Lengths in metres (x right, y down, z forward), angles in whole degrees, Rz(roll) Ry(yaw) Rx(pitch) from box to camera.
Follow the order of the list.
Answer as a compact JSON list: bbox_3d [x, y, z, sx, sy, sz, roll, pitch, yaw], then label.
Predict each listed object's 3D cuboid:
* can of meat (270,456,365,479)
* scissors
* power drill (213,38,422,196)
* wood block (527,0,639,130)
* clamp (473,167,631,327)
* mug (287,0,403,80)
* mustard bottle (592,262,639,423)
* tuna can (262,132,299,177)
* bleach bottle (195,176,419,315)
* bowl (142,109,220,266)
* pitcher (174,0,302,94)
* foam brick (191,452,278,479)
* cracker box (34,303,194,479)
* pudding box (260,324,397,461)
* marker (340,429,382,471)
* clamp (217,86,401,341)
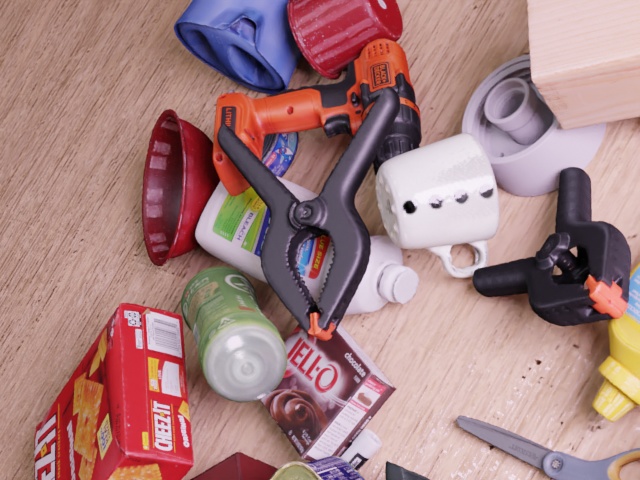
[{"bbox_3d":[-0.016,0.210,0.793,0.057,0.083,0.102,42,100,19],"label":"can of meat"},{"bbox_3d":[0.160,0.169,0.704,0.202,0.016,0.096,-3,63,45],"label":"scissors"},{"bbox_3d":[-0.001,-0.097,0.967,0.188,0.057,0.184,-13,43,10],"label":"power drill"},{"bbox_3d":[0.253,-0.149,0.719,0.206,0.090,0.091,-9,66,26],"label":"wood block"},{"bbox_3d":[0.176,0.006,0.749,0.120,0.039,0.172,-58,20,2],"label":"clamp"},{"bbox_3d":[0.022,-0.225,1.037,0.082,0.117,0.093,-24,13,27],"label":"mug"},{"bbox_3d":[0.240,0.037,0.675,0.192,0.058,0.096,-52,37,6],"label":"mustard bottle"},{"bbox_3d":[-0.063,-0.093,1.093,0.086,0.033,0.086,-26,49,33],"label":"tuna can"},{"bbox_3d":[-0.006,0.001,0.952,0.251,0.068,0.102,20,77,47],"label":"bleach bottle"},{"bbox_3d":[-0.138,-0.052,1.097,0.162,0.055,0.162,-177,90,-67],"label":"bowl"},{"bbox_3d":[-0.044,-0.286,1.142,0.149,0.144,0.242,19,76,38],"label":"pitcher"},{"bbox_3d":[-0.075,0.219,0.883,0.078,0.053,0.051,-34,44,25],"label":"foam brick"},{"bbox_3d":[-0.194,0.185,0.971,0.214,0.072,0.164,-51,35,35],"label":"cracker box"},{"bbox_3d":[0.001,0.120,0.882,0.090,0.039,0.114,-53,39,6],"label":"pudding box"},{"bbox_3d":[0.003,0.198,0.844,0.121,0.020,0.020,-48,40,11],"label":"marker"},{"bbox_3d":[0.003,-0.025,0.876,0.165,0.036,0.210,-17,69,18],"label":"clamp"}]
